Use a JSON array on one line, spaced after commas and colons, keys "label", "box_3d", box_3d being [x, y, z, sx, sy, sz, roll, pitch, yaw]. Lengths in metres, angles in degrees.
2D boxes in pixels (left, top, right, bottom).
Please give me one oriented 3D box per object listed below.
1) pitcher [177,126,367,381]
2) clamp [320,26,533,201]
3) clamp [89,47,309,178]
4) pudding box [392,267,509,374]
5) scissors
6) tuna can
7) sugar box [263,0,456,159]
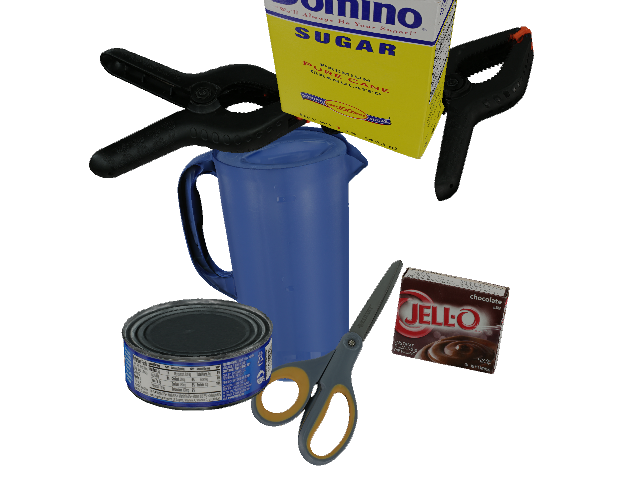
[{"label": "pitcher", "box_3d": [-0.042, 0.014, 1.073, 0.144, 0.243, 0.149, -21, 28, -35]}, {"label": "clamp", "box_3d": [0.126, -0.123, 0.972, 0.209, 0.036, 0.165, -34, 48, -14]}, {"label": "clamp", "box_3d": [-0.095, -0.108, 0.820, 0.171, 0.120, 0.039, -8, -27, -8]}, {"label": "pudding box", "box_3d": [0.137, 0.084, 1.127, 0.113, 0.090, 0.039, 10, 22, 11]}, {"label": "scissors", "box_3d": [0.005, 0.089, 0.892, 0.096, 0.201, 0.016, 17, -31, -2]}, {"label": "tuna can", "box_3d": [-0.070, 0.064, 0.612, 0.086, 0.034, 0.086, 0, 18, 0]}, {"label": "sugar box", "box_3d": [0.021, -0.108, 0.558, 0.093, 0.048, 0.176, 20, -15, 10]}]
